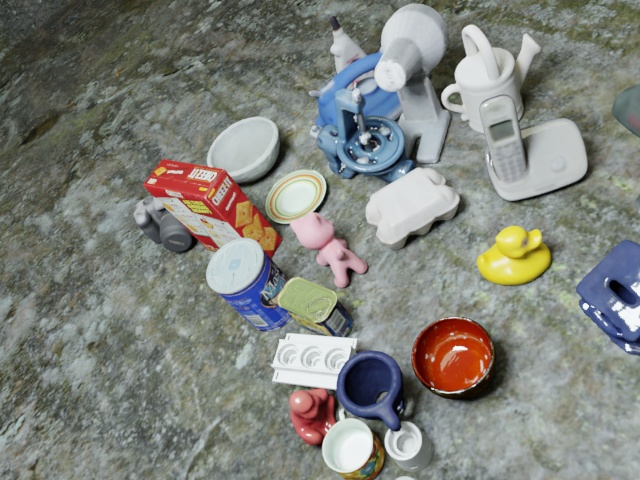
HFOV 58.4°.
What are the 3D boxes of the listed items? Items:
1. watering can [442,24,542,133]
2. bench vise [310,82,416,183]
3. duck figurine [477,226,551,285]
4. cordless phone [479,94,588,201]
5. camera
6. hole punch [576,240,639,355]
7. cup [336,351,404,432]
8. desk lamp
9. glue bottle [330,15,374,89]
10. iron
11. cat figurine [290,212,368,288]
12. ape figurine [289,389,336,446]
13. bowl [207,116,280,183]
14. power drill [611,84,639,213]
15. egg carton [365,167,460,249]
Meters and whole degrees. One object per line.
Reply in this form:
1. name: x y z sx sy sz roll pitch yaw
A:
1. watering can: 0.291 -0.289 0.984 0.173 0.195 0.100 -42 48 -6
2. bench vise: 0.050 -0.181 1.013 0.206 0.220 0.121 2 57 29
3. duck figurine: 0.278 0.015 0.834 0.104 0.086 0.077 -17 50 16
4. cordless phone: 0.321 -0.154 0.872 0.147 0.186 0.094 -19 49 14
5. camera: -0.315 -0.043 1.184 0.143 0.101 0.136 -23 48 11
6. hole punch: 0.392 0.072 0.727 0.101 0.091 0.108 -35 47 1
7. cup: 0.085 0.218 0.777 0.091 0.095 0.117 -36 47 0
8. desk lamp: 0.167 -0.281 1.030 0.117 0.214 0.203 2 57 29
9. glue bottle: 0.056 -0.395 1.203 0.078 0.174 0.037 -41 47 -6
10. iron: 0.098 -0.307 1.136 0.258 0.142 0.118 -37 47 -2
11. cat figurine: 0.009 0.003 0.965 0.067 0.118 0.127 -41 47 -5
12. ape figurine: -0.015 0.243 0.813 0.075 0.092 0.078 19 67 37
13. bowl: -0.150 -0.178 1.216 0.167 0.075 0.167 -14 51 18
14. power drill: 0.463 -0.092 0.732 0.075 0.209 0.229 -28 48 7
15. egg carton: 0.153 -0.055 0.965 0.150 0.070 0.107 -32 47 3
